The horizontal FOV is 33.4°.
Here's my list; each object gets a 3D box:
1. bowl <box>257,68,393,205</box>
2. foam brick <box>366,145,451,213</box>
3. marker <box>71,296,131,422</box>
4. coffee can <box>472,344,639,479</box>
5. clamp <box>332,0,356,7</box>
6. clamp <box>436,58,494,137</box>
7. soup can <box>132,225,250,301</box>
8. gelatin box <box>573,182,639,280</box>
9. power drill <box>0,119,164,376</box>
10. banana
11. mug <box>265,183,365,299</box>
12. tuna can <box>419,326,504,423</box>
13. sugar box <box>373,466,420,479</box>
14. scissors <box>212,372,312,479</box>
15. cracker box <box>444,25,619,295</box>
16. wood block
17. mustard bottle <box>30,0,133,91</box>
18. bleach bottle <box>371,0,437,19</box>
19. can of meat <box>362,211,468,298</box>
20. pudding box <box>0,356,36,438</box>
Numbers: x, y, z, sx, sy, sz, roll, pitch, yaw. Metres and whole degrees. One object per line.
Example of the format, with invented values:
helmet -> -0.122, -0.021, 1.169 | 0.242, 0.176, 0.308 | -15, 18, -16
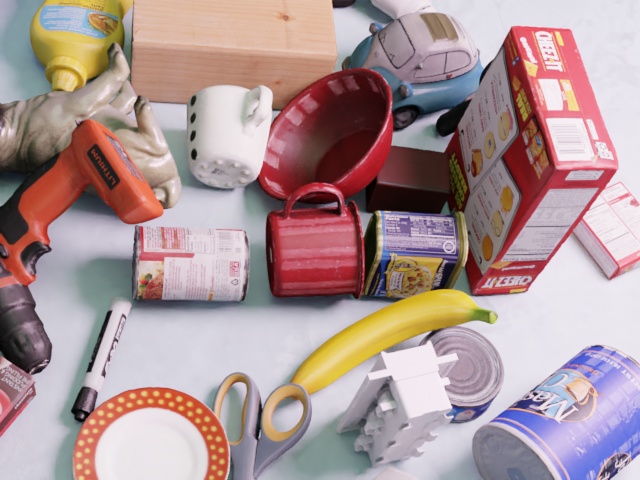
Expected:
bowl -> 0.015, -0.091, 1.059 | 0.162, 0.055, 0.162 | -24, 43, 25
foam brick -> 0.088, -0.058, 1.084 | 0.078, 0.053, 0.051 | 7, 56, -9
marker -> -0.192, 0.104, 0.935 | 0.020, 0.020, 0.121 | 15, 55, -2
coffee can -> 0.217, 0.170, 0.929 | 0.140, 0.103, 0.103 | -30, 68, -28
clamp -> -0.067, -0.283, 1.210 | 0.164, 0.036, 0.209 | 38, 56, 12
clamp -> 0.186, -0.146, 1.101 | 0.120, 0.171, 0.039 | 2, 59, 0
soup can -> -0.119, 0.022, 0.975 | 0.102, 0.069, 0.068 | 2, 57, -12
gelatin box -> 0.308, -0.011, 1.114 | 0.073, 0.030, 0.089 | -23, 64, -23
power drill -> -0.232, -0.001, 0.927 | 0.187, 0.057, 0.184 | -35, 75, 3
banana -> 0.058, 0.087, 0.965 | 0.198, 0.069, 0.037 | -23, 105, 2
mug -> -0.007, 0.001, 0.989 | 0.081, 0.117, 0.093 | -3, 33, -8
tuna can -> 0.125, 0.122, 0.982 | 0.086, 0.034, 0.086 | 6, 56, -9
sugar box -> 0.030, 0.257, 0.839 | 0.176, 0.048, 0.094 | -32, 25, -30
scissors -> -0.047, 0.200, 0.891 | 0.096, 0.016, 0.202 | -12, 58, 5
cracker box -> 0.191, -0.071, 1.016 | 0.072, 0.214, 0.164 | -1, 57, -15
wood block -> -0.093, -0.201, 1.117 | 0.206, 0.090, 0.091 | 2, 56, -10
mustard bottle -> -0.250, -0.224, 1.117 | 0.096, 0.058, 0.191 | 9, 55, -5
bleach bottle -> 0.061, -0.342, 1.259 | 0.102, 0.068, 0.251 | -19, 66, -45
can of meat -> 0.085, 0.016, 1.005 | 0.084, 0.102, 0.057 | 3, 57, -8
pudding box -> -0.307, 0.126, 0.882 | 0.113, 0.039, 0.090 | 30, 57, 9
